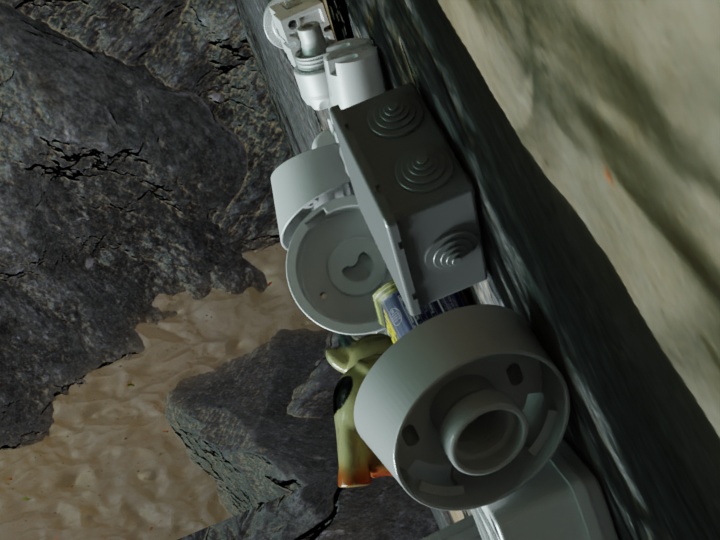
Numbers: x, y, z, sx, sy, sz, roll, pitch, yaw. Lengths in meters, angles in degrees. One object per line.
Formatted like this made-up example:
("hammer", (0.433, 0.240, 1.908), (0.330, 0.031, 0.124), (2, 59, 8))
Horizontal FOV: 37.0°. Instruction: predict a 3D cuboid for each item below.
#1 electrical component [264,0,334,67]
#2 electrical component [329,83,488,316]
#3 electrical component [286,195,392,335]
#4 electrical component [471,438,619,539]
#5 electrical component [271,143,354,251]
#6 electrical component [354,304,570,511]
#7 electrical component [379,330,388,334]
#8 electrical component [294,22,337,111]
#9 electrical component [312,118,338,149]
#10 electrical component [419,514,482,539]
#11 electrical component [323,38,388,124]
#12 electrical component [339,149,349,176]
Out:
("electrical component", (-0.050, -0.196, 0.868), (0.055, 0.048, 0.066), (51, 165, 53))
("electrical component", (0.028, -0.039, 0.574), (0.099, 0.048, 0.099), (71, 175, -54))
("electrical component", (0.000, 0.000, 0.848), (0.060, 0.108, 0.108), (52, -165, -79))
("electrical component", (0.098, 0.143, 0.573), (0.108, 0.056, 0.108), (-122, 10, -73))
("electrical component", (-0.024, -0.061, 0.880), (0.099, 0.099, 0.064), (80, 174, -76))
("electrical component", (0.049, 0.064, 0.514), (0.064, 0.099, 0.099), (53, 166, 55))
("electrical component", (0.051, 0.081, 1.014), (0.080, 0.051, 0.080), (158, 90, -87))
("electrical component", (-0.030, -0.156, 0.815), (0.043, 0.043, 0.062), (-117, 7, -59))
("electrical component", (-0.016, -0.101, 0.957), (0.079, 0.043, 0.077), (72, 175, -49))
("electrical component", (0.084, 0.199, 0.735), (0.108, 0.109, 0.056), (76, 168, -71))
("electrical component", (-0.002, -0.115, 0.668), (0.040, 0.040, 0.046), (-116, 11, -53))
("electrical component", (0.001, -0.093, 0.810), (0.035, 0.035, 0.061), (71, 178, -51))
